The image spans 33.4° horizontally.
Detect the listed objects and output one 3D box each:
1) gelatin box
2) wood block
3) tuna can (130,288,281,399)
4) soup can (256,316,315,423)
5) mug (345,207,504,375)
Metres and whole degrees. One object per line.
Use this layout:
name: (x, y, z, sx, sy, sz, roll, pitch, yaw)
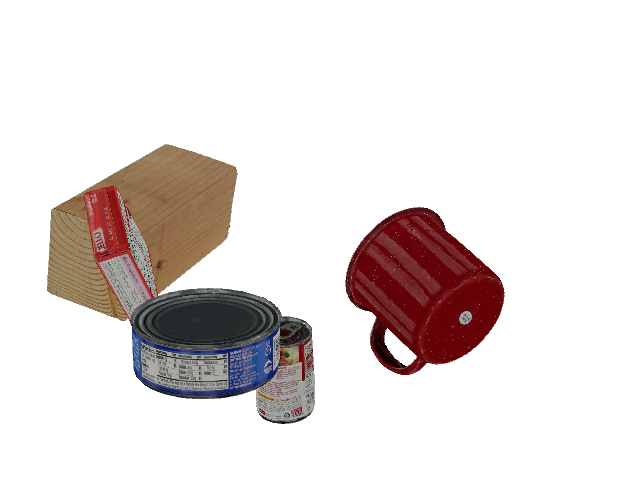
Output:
gelatin box: (-0.159, 0.011, 0.852, 0.030, 0.073, 0.089, -19, -39, -1)
wood block: (-0.171, -0.014, 1.055, 0.090, 0.091, 0.205, 19, 27, 15)
tuna can: (-0.065, 0.058, 0.612, 0.086, 0.034, 0.086, 1, 18, 0)
soup can: (-0.041, 0.146, 1.203, 0.068, 0.102, 0.068, -2, 24, 1)
mug: (0.073, 0.046, 0.781, 0.093, 0.117, 0.082, 8, 27, -43)
